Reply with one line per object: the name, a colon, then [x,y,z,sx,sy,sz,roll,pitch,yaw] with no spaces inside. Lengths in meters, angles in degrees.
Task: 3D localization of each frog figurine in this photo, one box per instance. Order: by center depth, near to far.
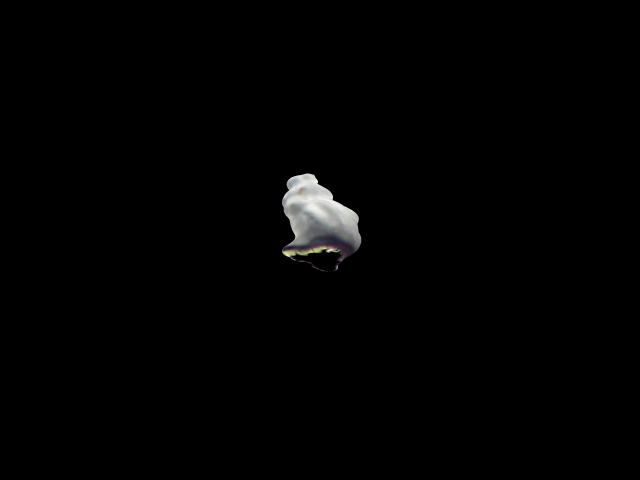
frog figurine: [0.003,-0.043,0.850,0.137,0.162,0.121,12,-26,-25]
